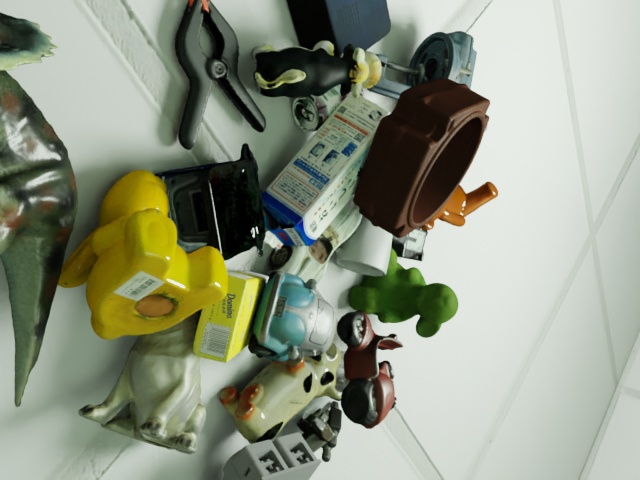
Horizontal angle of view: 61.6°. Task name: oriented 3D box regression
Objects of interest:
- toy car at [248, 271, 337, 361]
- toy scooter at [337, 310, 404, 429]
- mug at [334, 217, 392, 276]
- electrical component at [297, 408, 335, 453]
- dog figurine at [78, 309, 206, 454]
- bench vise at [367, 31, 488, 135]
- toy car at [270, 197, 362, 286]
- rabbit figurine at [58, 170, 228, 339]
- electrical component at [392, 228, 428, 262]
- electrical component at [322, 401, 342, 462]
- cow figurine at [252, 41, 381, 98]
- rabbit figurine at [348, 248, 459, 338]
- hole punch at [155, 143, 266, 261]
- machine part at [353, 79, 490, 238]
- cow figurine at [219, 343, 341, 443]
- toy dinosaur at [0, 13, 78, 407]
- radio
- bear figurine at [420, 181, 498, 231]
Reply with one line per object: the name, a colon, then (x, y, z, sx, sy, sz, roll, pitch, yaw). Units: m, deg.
toy car: (-0.031, 0.113, 0.698, 0.161, 0.103, 0.109, 95, 11, -66)
toy scooter: (0.091, 0.206, 0.877, 0.135, 0.075, 0.184, 7, 72, -49)
mug: (0.066, -0.007, 0.865, 0.109, 0.081, 0.107, 20, 74, -10)
electrical component: (-0.014, 0.300, 0.838, 0.078, 0.102, 0.045, -28, 82, -19)
dog figurine: (-0.171, 0.141, 0.640, 0.172, 0.121, 0.190, 94, 12, -60)
bench vise: (0.165, -0.243, 0.879, 0.240, 0.129, 0.223, 9, 104, -27)
toy car: (-0.002, -0.002, 0.790, 0.201, 0.056, 0.073, -55, 133, -12)
rabbit figurine: (-0.186, 0.009, 0.555, 0.162, 0.173, 0.121, -38, 142, 25)
electrical component: (0.144, -0.004, 0.959, 0.119, 0.048, 0.074, 8, 93, -46)
electrical component: (0.018, 0.317, 0.900, 0.094, 0.021, 0.063, -82, -172, -60)
cow figurine: (0.001, -0.211, 0.670, 0.167, 0.098, 0.068, -5, 111, -5)
rabbit figurine: (0.158, 0.107, 0.910, 0.159, 0.170, 0.121, 47, 67, -41)
hole punch: (-0.128, -0.037, 0.646, 0.116, 0.092, 0.142, -27, 109, -61)
machine part: (0.148, -0.114, 0.762, 0.201, 0.087, 0.200, -28, 146, -45)
cow figurine: (-0.041, 0.219, 0.793, 0.195, 0.086, 0.127, -38, 127, -30)
toy dinosaur: (-0.280, -0.062, 0.459, 0.192, 0.131, 0.404, -37, 130, -34)
radio: (0.015, -0.363, 0.718, 0.131, 0.073, 0.229, -42, 128, -33)
bear figurine: (0.214, -0.087, 0.943, 0.132, 0.120, 0.195, -44, 159, 21)
